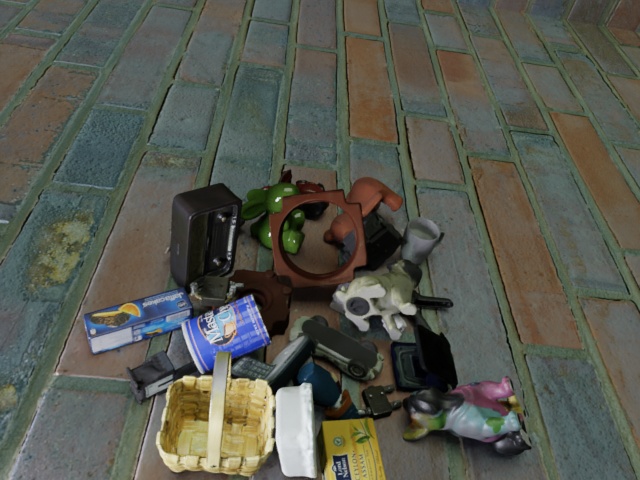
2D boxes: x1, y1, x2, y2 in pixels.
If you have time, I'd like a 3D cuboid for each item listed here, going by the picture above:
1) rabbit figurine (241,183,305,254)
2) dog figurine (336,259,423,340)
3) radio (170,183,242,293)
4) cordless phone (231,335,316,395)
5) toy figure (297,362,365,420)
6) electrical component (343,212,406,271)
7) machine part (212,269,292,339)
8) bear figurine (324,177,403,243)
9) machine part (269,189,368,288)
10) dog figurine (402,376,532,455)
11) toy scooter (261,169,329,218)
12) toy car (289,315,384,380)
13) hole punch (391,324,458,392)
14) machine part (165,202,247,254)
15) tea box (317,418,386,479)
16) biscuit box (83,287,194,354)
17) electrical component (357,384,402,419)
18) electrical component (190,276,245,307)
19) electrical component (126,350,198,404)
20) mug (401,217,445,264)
[{"bbox_3d":[-0.102,-0.073,1.270,0.159,0.170,0.121,13,44,0],"label":"rabbit figurine"},{"bbox_3d":[0.129,0.096,1.146,0.172,0.121,0.191,30,33,-8],"label":"dog figurine"},{"bbox_3d":[-0.242,-0.004,1.135,0.131,0.229,0.073,-24,56,-36],"label":"radio"},{"bbox_3d":[-0.113,0.231,1.045,0.184,0.088,0.146,16,42,31],"label":"cordless phone"},{"bbox_3d":[0.023,0.290,0.993,0.154,0.064,0.058,49,28,-17],"label":"toy figure"},{"bbox_3d":[0.120,0.012,1.260,0.114,0.134,0.058,32,21,-47],"label":"electrical component"},{"bbox_3d":[-0.144,0.137,1.136,0.179,0.056,0.179,5,46,-5],"label":"machine part"},{"bbox_3d":[0.106,-0.057,1.355,0.131,0.120,0.196,37,66,-34],"label":"bear figurine"},{"bbox_3d":[-0.002,-0.004,1.166,0.202,0.200,0.087,-8,5,1],"label":"machine part"},{"bbox_3d":[0.266,0.333,1.007,0.219,0.191,0.108,-14,43,23],"label":"dog figurine"},{"bbox_3d":[-0.062,-0.130,1.405,0.184,0.075,0.135,9,44,3],"label":"toy scooter"},{"bbox_3d":[0.034,0.219,1.095,0.202,0.056,0.073,26,40,11],"label":"toy car"},{"bbox_3d":[0.211,0.249,1.093,0.115,0.092,0.142,29,35,-28],"label":"hole punch"},{"bbox_3d":[-0.261,-0.030,1.260,0.079,0.079,0.243,36,51,22],"label":"machine part"},{"bbox_3d":[0.056,0.397,0.914,0.098,0.068,0.170,0,47,-13],"label":"tea box"},{"bbox_3d":[-0.356,0.157,1.067,0.203,0.059,0.063,-15,51,-25],"label":"biscuit box"},{"bbox_3d":[0.109,0.312,1.041,0.094,0.021,0.063,-9,48,-19],"label":"electrical component"},{"bbox_3d":[-0.210,0.103,1.089,0.102,0.045,0.078,9,47,2],"label":"electrical component"},{"bbox_3d":[-0.289,0.243,0.988,0.119,0.074,0.048,-26,57,-27],"label":"electrical component"},{"bbox_3d":[0.246,0.006,1.311,0.109,0.107,0.081,-11,51,-28],"label":"mug"}]
